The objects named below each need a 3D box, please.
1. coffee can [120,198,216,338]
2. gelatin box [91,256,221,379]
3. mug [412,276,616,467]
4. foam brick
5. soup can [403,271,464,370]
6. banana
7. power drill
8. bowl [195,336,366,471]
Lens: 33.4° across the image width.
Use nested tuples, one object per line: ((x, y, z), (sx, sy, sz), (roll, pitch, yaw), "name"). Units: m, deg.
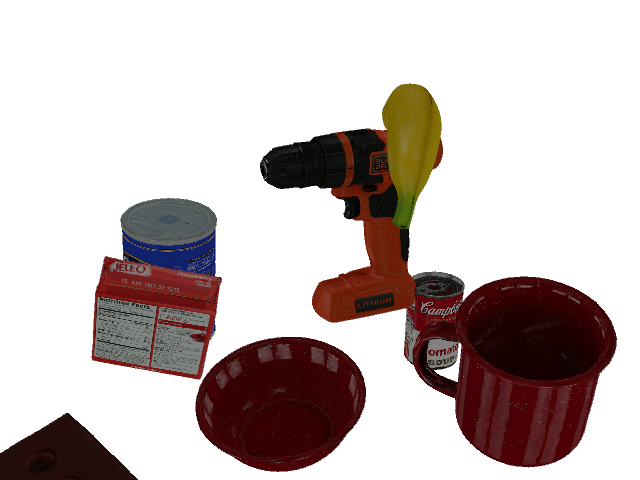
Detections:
((-0.166, 0.038, 1.176), (0.103, 0.140, 0.103), (2, 27, -1), "coffee can")
((-0.104, 0.050, 0.672), (0.073, 0.030, 0.089), (10, -37, -6), "gelatin box")
((0.113, 0.080, 0.650), (0.117, 0.081, 0.093), (9, 40, 10), "mug")
((-0.111, 0.128, 0.482), (0.052, 0.051, 0.078), (-31, 44, -31), "foam brick")
((0.138, 0.098, 1.306), (0.068, 0.102, 0.068), (2, 23, -1), "soup can")
((0.063, -0.081, 0.790), (0.037, 0.070, 0.197), (24, 26, -8), "banana")
((0.030, -0.016, 1.039), (0.184, 0.188, 0.057), (-9, 27, -20), "power drill")
((-0.035, 0.165, 1.014), (0.162, 0.055, 0.162), (-5, 37, 3), "bowl")
